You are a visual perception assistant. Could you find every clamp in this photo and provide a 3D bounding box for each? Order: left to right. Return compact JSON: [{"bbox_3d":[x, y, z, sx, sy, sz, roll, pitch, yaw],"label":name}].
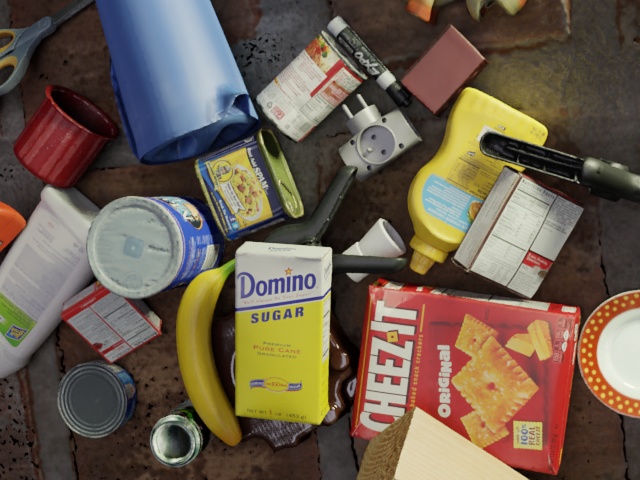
[{"bbox_3d":[-0.007,0.001,1.098,0.171,0.039,0.120,-20,78,10],"label":"clamp"},{"bbox_3d":[0.273,-0.056,1.003,0.209,0.165,0.036,14,98,-22],"label":"clamp"}]

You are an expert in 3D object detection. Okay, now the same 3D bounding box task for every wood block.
[{"bbox_3d":[0.142,0.267,1.045,0.206,0.090,0.090,34,134,-10],"label":"wood block"}]

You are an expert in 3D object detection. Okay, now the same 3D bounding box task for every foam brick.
[{"bbox_3d":[0.128,-0.172,1.090,0.051,0.053,0.078,44,103,8],"label":"foam brick"}]

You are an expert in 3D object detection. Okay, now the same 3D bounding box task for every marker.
[{"bbox_3d":[0.053,-0.186,1.125,0.020,0.020,0.121,-43,83,12],"label":"marker"}]

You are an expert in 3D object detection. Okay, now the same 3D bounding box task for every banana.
[{"bbox_3d":[-0.118,0.118,1.121,0.070,0.037,0.198,0,92,19],"label":"banana"}]

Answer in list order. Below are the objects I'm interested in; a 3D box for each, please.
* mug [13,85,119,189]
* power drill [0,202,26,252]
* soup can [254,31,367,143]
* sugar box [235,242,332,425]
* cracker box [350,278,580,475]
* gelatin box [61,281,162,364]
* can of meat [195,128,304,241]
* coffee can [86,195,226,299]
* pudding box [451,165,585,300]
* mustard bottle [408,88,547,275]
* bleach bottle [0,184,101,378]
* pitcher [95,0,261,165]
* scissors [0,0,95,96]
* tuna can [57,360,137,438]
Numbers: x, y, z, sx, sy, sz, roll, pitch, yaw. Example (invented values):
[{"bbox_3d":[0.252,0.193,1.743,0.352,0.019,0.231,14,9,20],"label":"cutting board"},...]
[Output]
[{"bbox_3d":[-0.289,-0.119,1.186,0.082,0.093,0.117,-50,50,16],"label":"mug"},{"bbox_3d":[-0.404,-0.063,1.199,0.184,0.057,0.188,-44,58,7],"label":"power drill"},{"bbox_3d":[-0.010,-0.159,1.117,0.102,0.068,0.068,-43,83,13],"label":"soup can"},{"bbox_3d":[-0.038,0.093,1.075,0.093,0.048,0.176,3,106,12],"label":"sugar box"},{"bbox_3d":[0.148,0.136,1.091,0.214,0.072,0.164,8,95,14],"label":"cracker box"},{"bbox_3d":[-0.230,0.087,1.184,0.073,0.030,0.089,-31,121,14],"label":"gelatin box"},{"bbox_3d":[-0.076,-0.057,1.143,0.084,0.057,0.102,-21,92,16],"label":"can of meat"},{"bbox_3d":[-0.170,0.004,1.128,0.103,0.140,0.103,1,93,14],"label":"coffee can"},{"bbox_3d":[0.198,-0.006,1.066,0.090,0.039,0.113,24,98,-26],"label":"pudding box"},{"bbox_3d":[0.144,-0.051,1.087,0.096,0.058,0.192,27,99,-6],"label":"mustard bottle"},{"bbox_3d":[-0.335,0.061,1.213,0.102,0.068,0.251,41,103,6],"label":"bleach bottle"},{"bbox_3d":[-0.170,-0.205,1.133,0.149,0.145,0.243,-20,84,1],"label":"pitcher"},{"bbox_3d":[-0.312,-0.223,1.201,0.202,0.016,0.096,-18,62,14],"label":"scissors"},{"bbox_3d":[-0.253,0.180,1.213,0.086,0.033,0.086,1,93,14],"label":"tuna can"}]
